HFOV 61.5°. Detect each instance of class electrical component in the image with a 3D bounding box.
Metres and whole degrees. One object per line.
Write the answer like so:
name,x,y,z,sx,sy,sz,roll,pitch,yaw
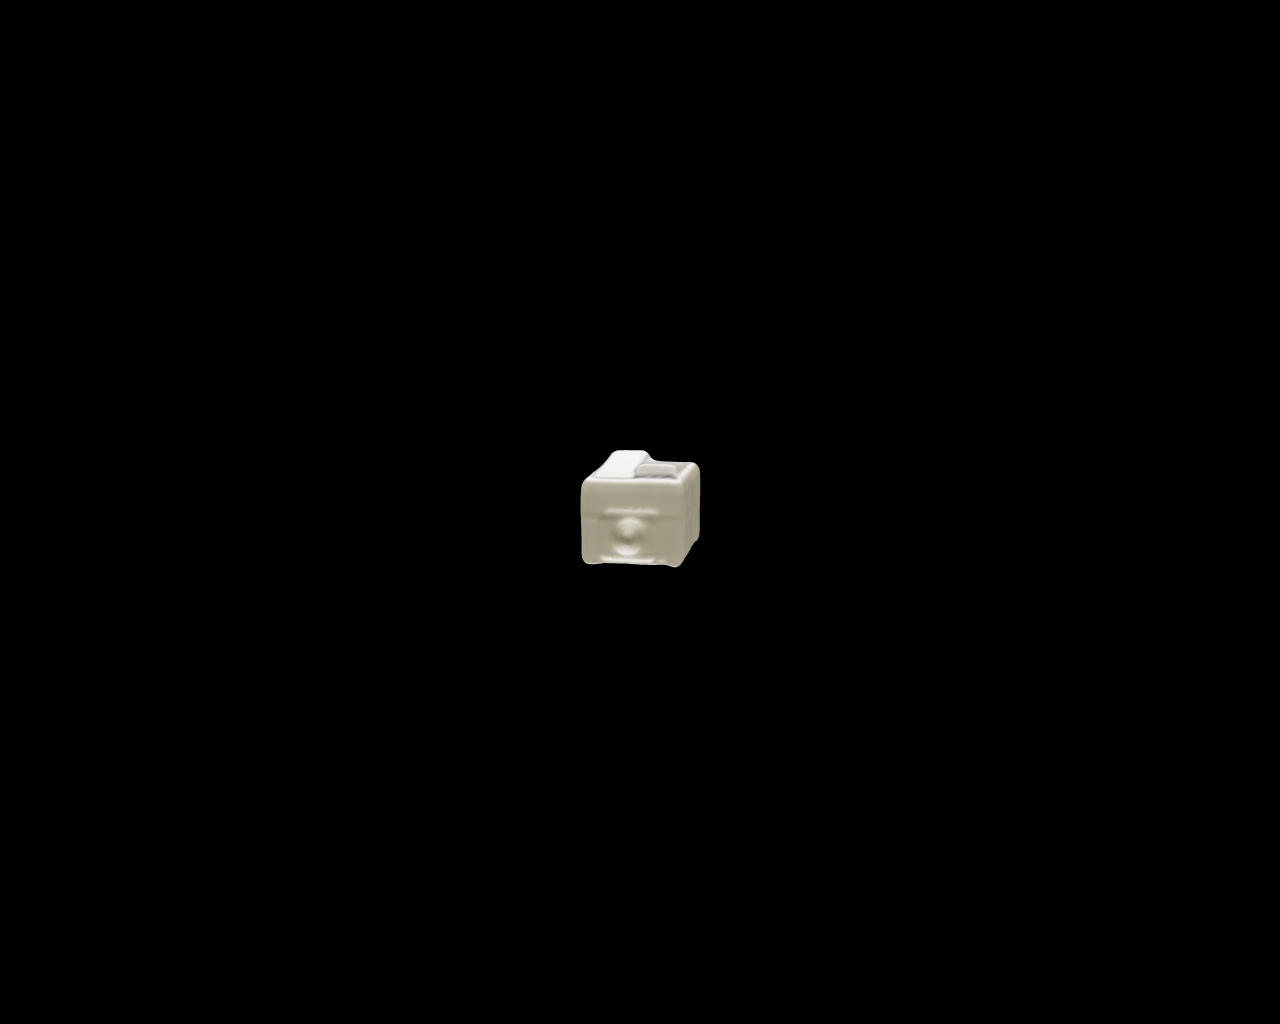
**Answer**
electrical component,0.001,-0.003,0.650,0.062,0.061,0.096,2,12,11
